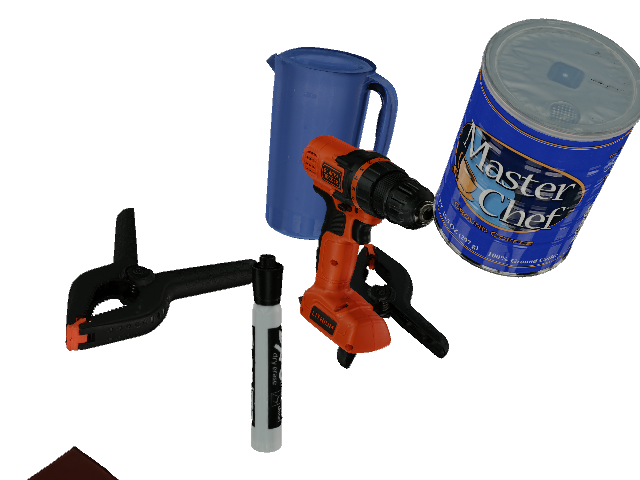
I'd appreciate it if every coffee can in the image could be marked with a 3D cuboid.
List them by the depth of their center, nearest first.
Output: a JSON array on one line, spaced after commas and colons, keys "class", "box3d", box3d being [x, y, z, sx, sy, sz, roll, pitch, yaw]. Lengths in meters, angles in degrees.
[{"class": "coffee can", "box3d": [0.139, -0.058, 0.699, 0.102, 0.103, 0.140, 0, -38, -10]}]

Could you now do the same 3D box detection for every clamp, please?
[{"class": "clamp", "box3d": [-0.182, 0.038, 1.028, 0.165, 0.036, 0.209, 26, 36, 24]}, {"class": "clamp", "box3d": [0.078, 0.073, 1.189, 0.120, 0.171, 0.039, 5, -43, -4]}]

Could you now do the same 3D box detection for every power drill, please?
[{"class": "power drill", "box3d": [0.040, 0.008, 1.010, 0.057, 0.188, 0.185, -6, 24, -30]}]

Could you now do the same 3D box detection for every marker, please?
[{"class": "marker", "box3d": [-0.032, 0.067, 0.635, 0.020, 0.121, 0.020, 1, 15, 0]}]

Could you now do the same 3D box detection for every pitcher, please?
[{"class": "pitcher", "box3d": [0.002, -0.126, 1.414, 0.144, 0.243, 0.149, -1, 24, -21]}]

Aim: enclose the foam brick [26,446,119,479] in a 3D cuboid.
[{"class": "foam brick", "box3d": [-0.097, 0.138, 0.457, 0.078, 0.051, 0.052, 27, 45, 33]}]
